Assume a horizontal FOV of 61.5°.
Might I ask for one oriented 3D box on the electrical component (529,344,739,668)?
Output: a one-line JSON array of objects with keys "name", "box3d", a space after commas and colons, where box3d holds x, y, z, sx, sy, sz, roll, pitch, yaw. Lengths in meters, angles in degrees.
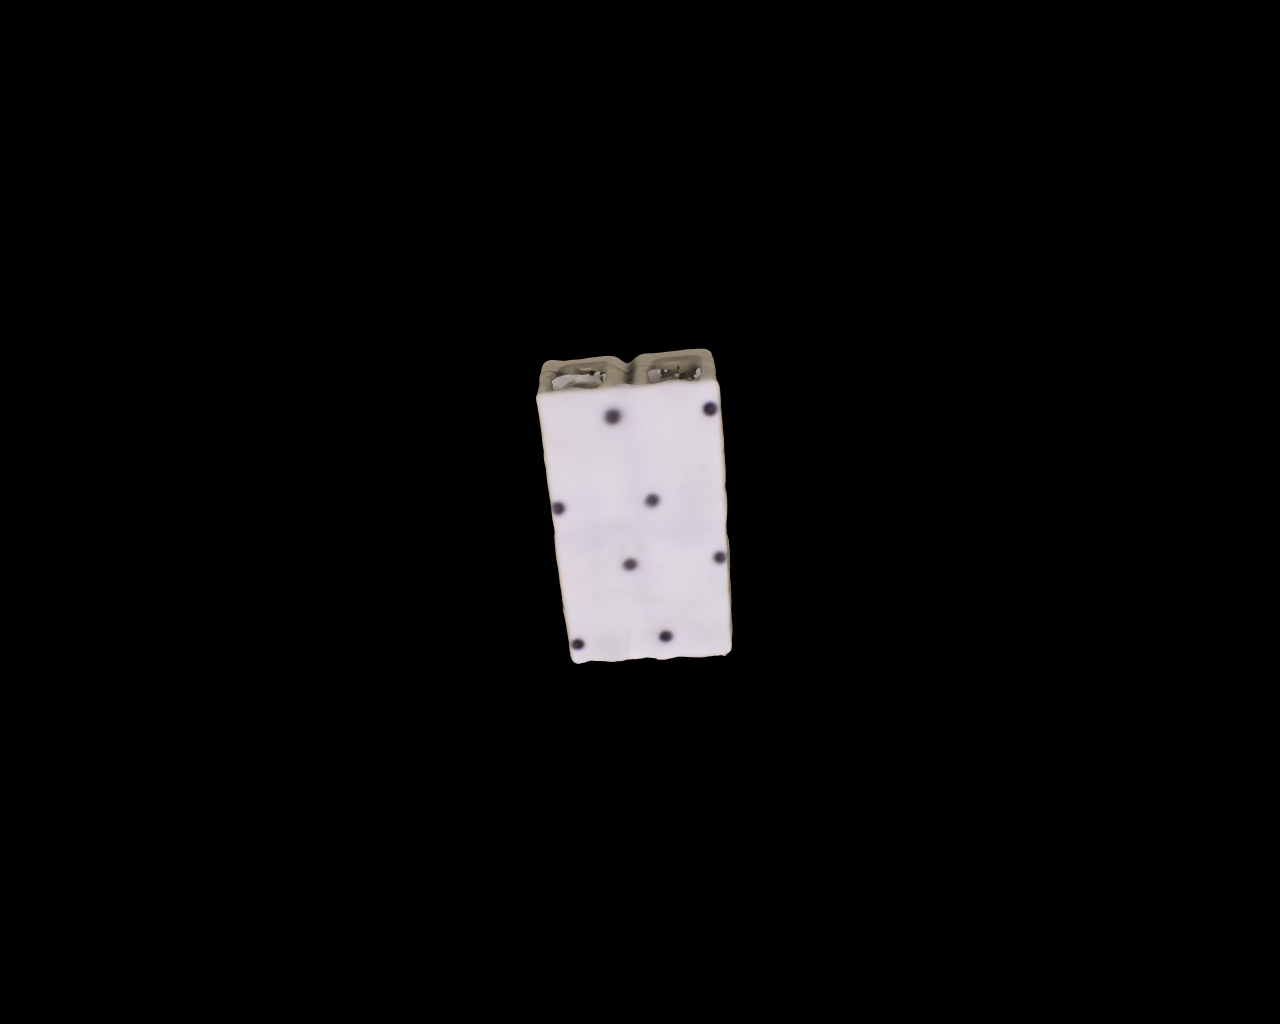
[{"name": "electrical component", "box3d": [0.001, -0.003, 0.650, 0.105, 0.186, 0.060, -4, 28, 2]}]
